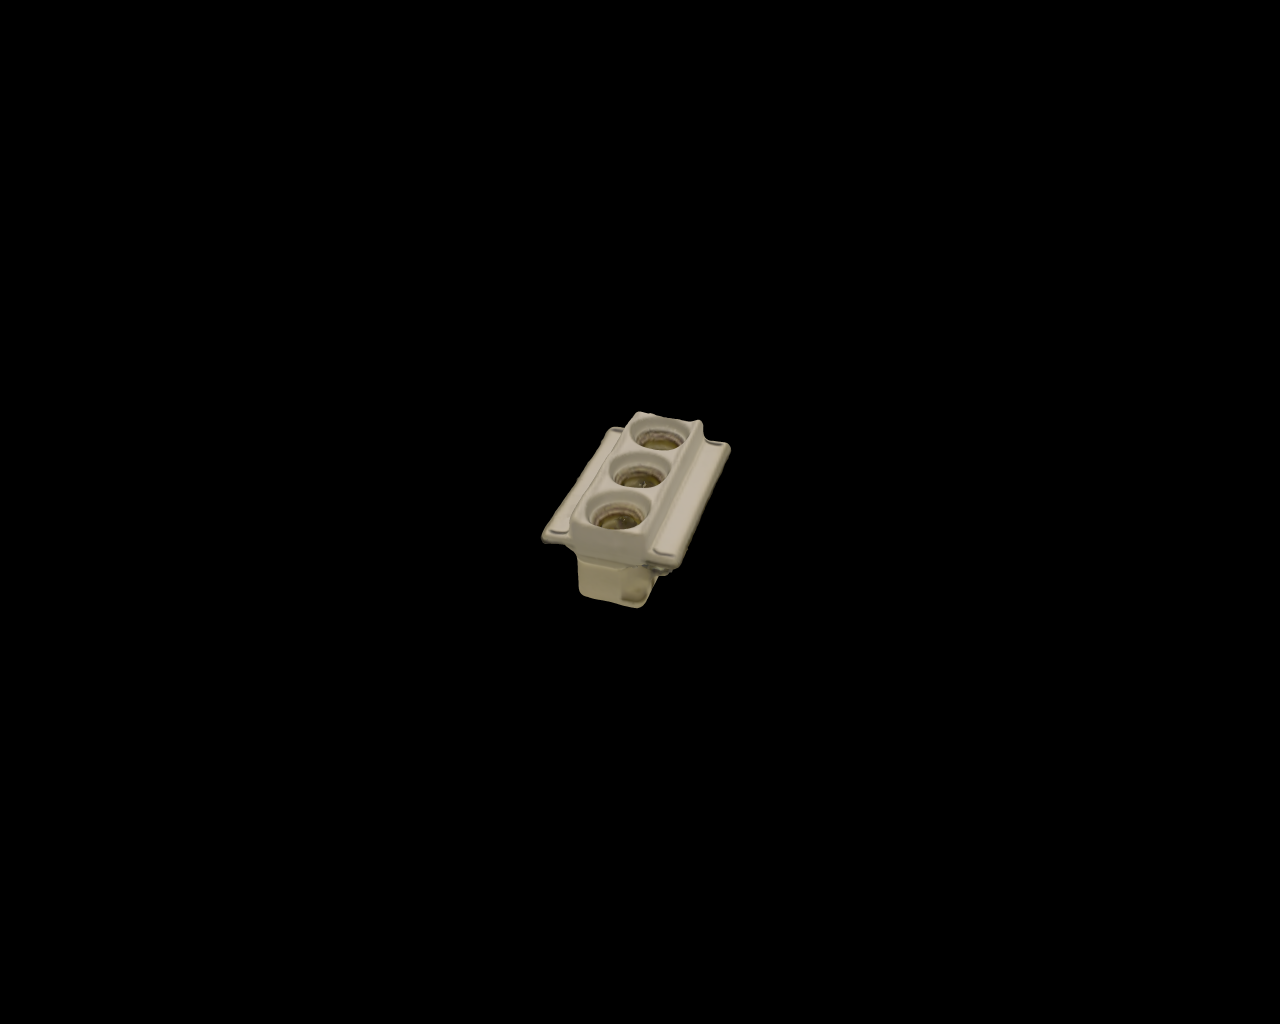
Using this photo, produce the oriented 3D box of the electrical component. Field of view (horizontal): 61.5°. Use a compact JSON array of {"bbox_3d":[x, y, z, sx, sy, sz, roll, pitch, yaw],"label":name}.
[{"bbox_3d":[0.001,-0.003,0.650,0.079,0.063,0.121,11,39,14],"label":"electrical component"}]
